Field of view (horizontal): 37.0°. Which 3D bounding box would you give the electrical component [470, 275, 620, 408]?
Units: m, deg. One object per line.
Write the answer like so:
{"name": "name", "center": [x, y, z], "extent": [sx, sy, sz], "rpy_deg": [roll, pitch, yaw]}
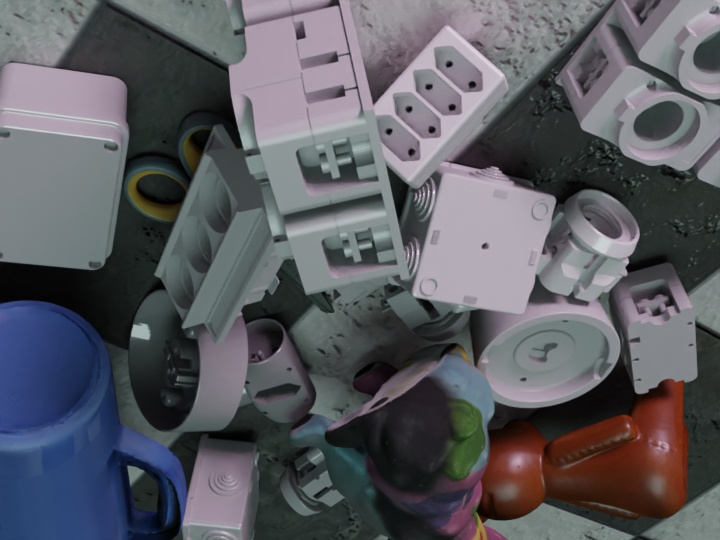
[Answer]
{"name": "electrical component", "center": [0.134, 0.047, 0.810], "extent": [0.108, 0.060, 0.108], "rpy_deg": [-5, 136, -5]}

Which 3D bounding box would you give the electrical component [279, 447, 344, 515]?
{"name": "electrical component", "center": [-0.035, 0.178, 0.923], "extent": [0.055, 0.048, 0.066], "rpy_deg": [-38, 130, 15]}

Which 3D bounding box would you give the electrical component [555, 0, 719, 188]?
{"name": "electrical component", "center": [0.233, -0.109, 0.671], "extent": [0.186, 0.060, 0.105], "rpy_deg": [17, 129, -25]}

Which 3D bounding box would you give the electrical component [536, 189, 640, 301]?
{"name": "electrical component", "center": [0.157, -0.019, 0.751], "extent": [0.078, 0.058, 0.057], "rpy_deg": [14, 134, -23]}

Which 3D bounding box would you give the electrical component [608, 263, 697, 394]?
{"name": "electrical component", "center": [0.224, 0.042, 0.825], "extent": [0.050, 0.055, 0.089], "rpy_deg": [-16, 135, 5]}

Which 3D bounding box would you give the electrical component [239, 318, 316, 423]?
{"name": "electrical component", "center": [-0.082, 0.082, 0.817], "extent": [0.079, 0.043, 0.077], "rpy_deg": [-17, 135, 6]}

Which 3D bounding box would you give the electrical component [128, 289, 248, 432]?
{"name": "electrical component", "center": [-0.121, 0.066, 0.759], "extent": [0.064, 0.099, 0.099], "rpy_deg": [9, 133, -27]}

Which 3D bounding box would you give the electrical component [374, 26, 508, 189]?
{"name": "electrical component", "center": [0.046, -0.094, 0.653], "extent": [0.083, 0.047, 0.076], "rpy_deg": [-48, 171, 7]}

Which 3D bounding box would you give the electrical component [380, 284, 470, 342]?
{"name": "electrical component", "center": [0.049, 0.019, 0.778], "extent": [0.066, 0.048, 0.055], "rpy_deg": [-26, 126, 15]}

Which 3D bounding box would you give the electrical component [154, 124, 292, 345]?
{"name": "electrical component", "center": [-0.076, -0.022, 0.661], "extent": [0.063, 0.078, 0.121], "rpy_deg": [-15, 153, -35]}

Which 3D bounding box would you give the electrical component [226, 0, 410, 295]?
{"name": "electrical component", "center": [-0.026, -0.090, 0.552], "extent": [0.060, 0.186, 0.105], "rpy_deg": [-12, 136, 2]}

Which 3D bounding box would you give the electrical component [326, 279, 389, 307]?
{"name": "electrical component", "center": [0.000, 0.000, 0.754], "extent": [0.040, 0.040, 0.046], "rpy_deg": [25, 132, -31]}

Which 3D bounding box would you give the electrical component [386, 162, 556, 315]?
{"name": "electrical component", "center": [0.074, -0.021, 0.713], "extent": [0.100, 0.048, 0.099], "rpy_deg": [10, 102, -20]}

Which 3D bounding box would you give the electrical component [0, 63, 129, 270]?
{"name": "electrical component", "center": [-0.184, -0.059, 0.647], "extent": [0.078, 0.057, 0.113], "rpy_deg": [6, 133, -16]}

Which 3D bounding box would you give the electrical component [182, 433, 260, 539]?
{"name": "electrical component", "center": [-0.113, 0.197, 0.890], "extent": [0.048, 0.099, 0.099], "rpy_deg": [5, 135, 2]}
